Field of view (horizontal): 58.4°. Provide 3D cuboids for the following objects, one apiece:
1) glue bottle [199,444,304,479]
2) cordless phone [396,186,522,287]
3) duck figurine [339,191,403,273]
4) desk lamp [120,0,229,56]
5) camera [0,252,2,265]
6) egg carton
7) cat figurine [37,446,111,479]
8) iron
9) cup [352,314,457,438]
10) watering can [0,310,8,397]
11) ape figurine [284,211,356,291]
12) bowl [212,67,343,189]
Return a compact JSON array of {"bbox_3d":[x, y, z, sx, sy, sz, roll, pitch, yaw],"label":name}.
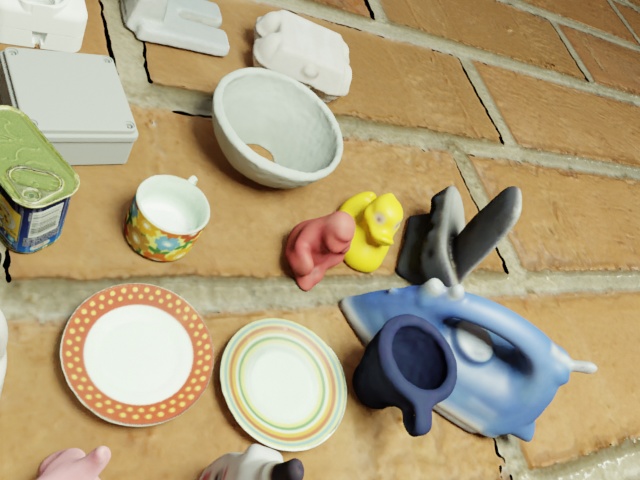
[{"bbox_3d":[-0.052,0.181,0.404,0.037,0.173,0.078,25,48,-16],"label":"glue bottle"},{"bbox_3d":[0.186,-0.020,0.701,0.094,0.184,0.147,27,47,-14],"label":"cordless phone"},{"bbox_3d":[0.066,-0.024,0.693,0.078,0.086,0.104,17,50,-23],"label":"duck figurine"},{"bbox_3d":[-0.177,-0.348,0.677,0.204,0.213,0.118,1,58,-33],"label":"desk lamp"},{"bbox_3d":[-0.310,0.023,0.398,0.137,0.100,0.143,21,49,-20],"label":"camera"},{"bbox_3d":[-0.025,-0.260,0.816,0.151,0.069,0.107,14,52,-25],"label":"egg carton"},{"bbox_3d":[-0.184,0.178,0.357,0.067,0.117,0.128,48,46,5],"label":"cat figurine"},{"bbox_3d":[0.160,0.107,0.622,0.259,0.141,0.119,33,46,-9],"label":"iron"},{"bbox_3d":[0.076,0.145,0.571,0.092,0.094,0.117,17,51,-23],"label":"cup"},{"bbox_3d":[-0.245,0.073,0.339,0.101,0.193,0.173,-28,76,-43],"label":"watering can"},{"bbox_3d":[0.006,0.002,0.630,0.078,0.092,0.076,1,58,-33],"label":"ape figurine"},{"bbox_3d":[-0.060,-0.122,0.688,0.168,0.074,0.167,18,50,-22],"label":"bowl"}]
